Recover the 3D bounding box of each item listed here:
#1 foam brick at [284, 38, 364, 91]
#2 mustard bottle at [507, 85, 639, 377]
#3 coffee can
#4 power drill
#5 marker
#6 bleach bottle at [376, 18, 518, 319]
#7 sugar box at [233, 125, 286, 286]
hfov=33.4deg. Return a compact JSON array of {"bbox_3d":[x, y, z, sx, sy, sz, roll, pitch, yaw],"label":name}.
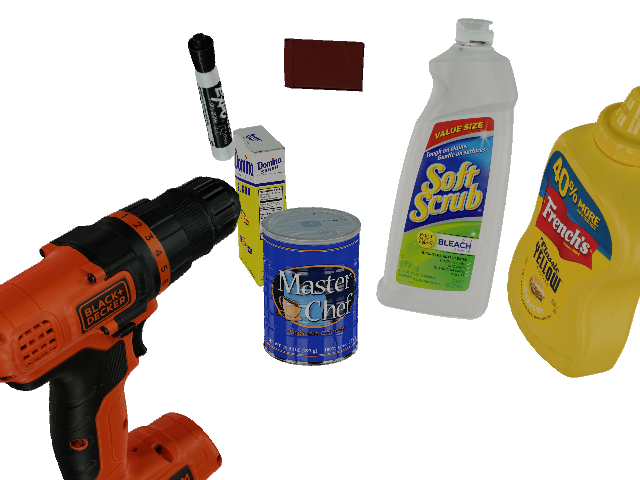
[{"bbox_3d":[0.003,-0.184,1.119,0.078,0.051,0.053,1,11,-10],"label":"foam brick"},{"bbox_3d":[0.163,-0.011,0.628,0.058,0.096,0.192,-8,-42,-15],"label":"mustard bottle"},{"bbox_3d":[-0.010,0.047,1.125,0.103,0.140,0.103,0,20,0],"label":"coffee can"},{"bbox_3d":[-0.108,0.071,0.622,0.057,0.188,0.184,21,41,38],"label":"power drill"},{"bbox_3d":[-0.083,-0.109,0.813,0.020,0.020,0.121,0,-39,6],"label":"marker"},{"bbox_3d":[0.110,-0.062,0.914,0.103,0.251,0.068,9,18,14],"label":"bleach bottle"},{"bbox_3d":[-0.074,-0.043,1.305,0.048,0.176,0.093,-12,26,-17],"label":"sugar box"}]
